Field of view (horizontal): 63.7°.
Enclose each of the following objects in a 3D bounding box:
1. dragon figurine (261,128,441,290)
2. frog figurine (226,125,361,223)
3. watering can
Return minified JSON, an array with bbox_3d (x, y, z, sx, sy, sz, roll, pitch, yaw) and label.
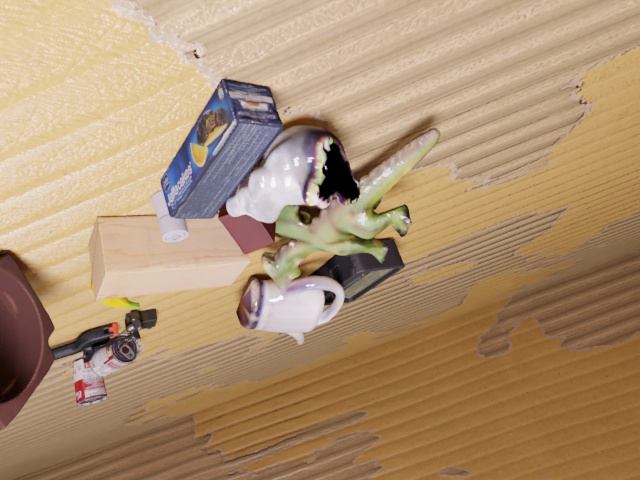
[{"bbox_3d":[0.002,-0.041,0.815,0.243,0.125,0.401,-1,144,-20],"label":"dragon figurine"},{"bbox_3d":[-0.047,-0.083,0.660,0.159,0.121,0.140,1,-155,33],"label":"frog figurine"},{"bbox_3d":[-0.079,0.168,1.157,0.224,0.106,0.340,6,146,-18],"label":"watering can"}]
